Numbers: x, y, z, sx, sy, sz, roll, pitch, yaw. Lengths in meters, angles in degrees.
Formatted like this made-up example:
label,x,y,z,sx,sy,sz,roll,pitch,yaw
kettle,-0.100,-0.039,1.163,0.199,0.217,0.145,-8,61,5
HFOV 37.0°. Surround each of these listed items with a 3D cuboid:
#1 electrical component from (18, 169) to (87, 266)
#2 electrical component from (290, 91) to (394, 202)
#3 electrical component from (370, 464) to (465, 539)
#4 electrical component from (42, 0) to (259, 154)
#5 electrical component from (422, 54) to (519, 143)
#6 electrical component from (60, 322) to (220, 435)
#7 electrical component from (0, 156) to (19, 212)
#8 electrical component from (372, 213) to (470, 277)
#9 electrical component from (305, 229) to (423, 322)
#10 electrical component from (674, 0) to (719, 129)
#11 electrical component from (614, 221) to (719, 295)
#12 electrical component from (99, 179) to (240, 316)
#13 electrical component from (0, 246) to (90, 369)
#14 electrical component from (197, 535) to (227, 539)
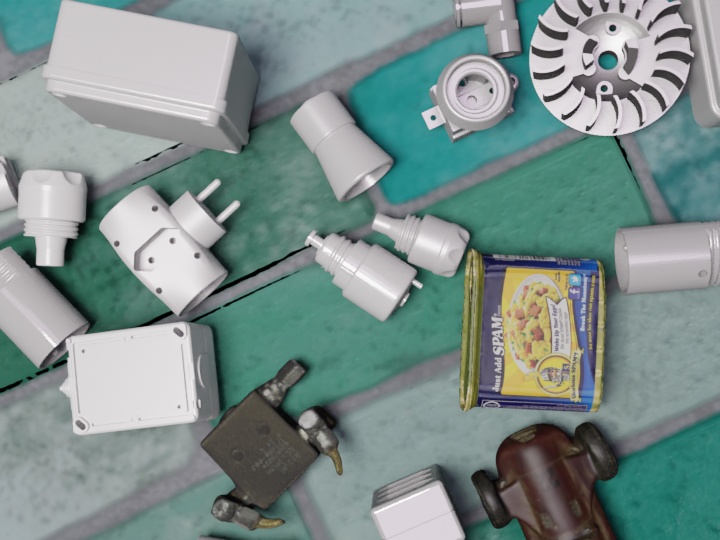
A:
label,x,y,z,sx,sy,sz,roll,pitch,yaw
electrical component,-0.200,-0.033,0.699,0.043,0.043,0.062,2,90,2
electrical component,-0.014,-0.082,0.695,0.044,0.044,0.065,-36,83,1
electrical component,0.043,0.170,0.674,0.047,0.066,0.076,-24,88,1
electrical component,-0.125,-0.117,0.666,0.109,0.108,0.056,11,86,2
electrical component,0.072,-0.110,0.684,0.066,0.055,0.048,-25,88,1
electrical component,-0.142,0.070,0.688,0.096,0.061,0.061,-8,83,9
electrical component,-0.250,-0.052,0.704,0.046,0.040,0.040,-17,88,-3
electrical component,0.038,-0.021,0.694,0.061,0.035,0.035,22,90,5
electrical component,0.000,0.000,0.692,0.078,0.040,0.040,33,90,2
electrical component,0.247,-0.152,0.678,0.078,0.057,0.113,-9,88,2
electrical component,0.207,-0.009,0.683,0.081,0.043,0.043,-5,88,2
electrical component,-0.113,-0.024,0.695,0.079,0.043,0.077,-42,87,1
electrical component,-0.219,0.021,0.698,0.043,0.043,0.081,-44,87,1
electrical component,-0.078,0.193,0.691,0.065,0.044,0.044,9,89,7
